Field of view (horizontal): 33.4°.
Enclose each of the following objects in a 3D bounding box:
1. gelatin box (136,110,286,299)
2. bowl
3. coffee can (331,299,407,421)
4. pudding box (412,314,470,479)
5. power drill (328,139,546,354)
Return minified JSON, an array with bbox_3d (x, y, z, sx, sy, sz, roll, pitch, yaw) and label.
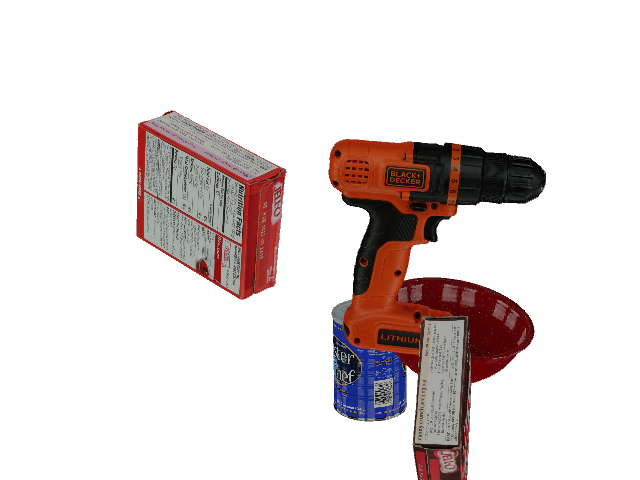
[{"bbox_3d":[-0.061,-0.020,0.579,0.089,0.073,0.030,28,38,31],"label":"gelatin box"},{"bbox_3d":[0.131,0.098,1.080,0.162,0.055,0.162,5,26,-3],"label":"bowl"},{"bbox_3d":[0.068,0.161,1.458,0.103,0.140,0.103,-1,17,0],"label":"coffee can"},{"bbox_3d":[0.090,0.125,0.779,0.039,0.113,0.090,0,-40,8],"label":"pudding box"},{"bbox_3d":[0.094,0.006,0.932,0.184,0.188,0.057,6,17,5],"label":"power drill"}]
